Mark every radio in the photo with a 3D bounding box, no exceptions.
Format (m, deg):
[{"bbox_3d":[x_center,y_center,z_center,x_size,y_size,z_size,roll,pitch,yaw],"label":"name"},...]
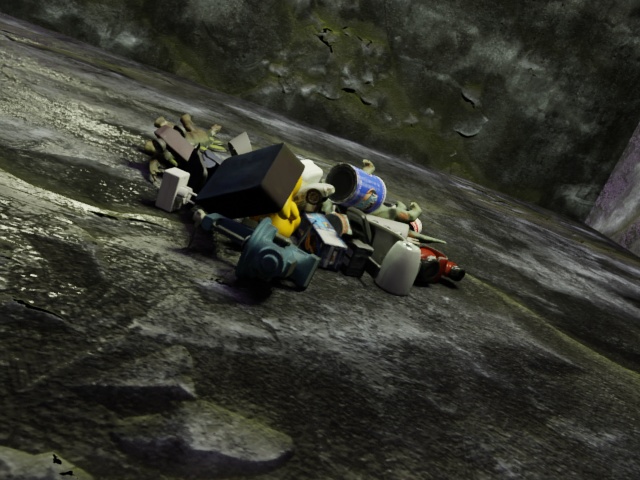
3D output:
[{"bbox_3d":[-0.144,-0.116,1.094,0.230,0.131,0.073,-4,-42,45],"label":"radio"}]

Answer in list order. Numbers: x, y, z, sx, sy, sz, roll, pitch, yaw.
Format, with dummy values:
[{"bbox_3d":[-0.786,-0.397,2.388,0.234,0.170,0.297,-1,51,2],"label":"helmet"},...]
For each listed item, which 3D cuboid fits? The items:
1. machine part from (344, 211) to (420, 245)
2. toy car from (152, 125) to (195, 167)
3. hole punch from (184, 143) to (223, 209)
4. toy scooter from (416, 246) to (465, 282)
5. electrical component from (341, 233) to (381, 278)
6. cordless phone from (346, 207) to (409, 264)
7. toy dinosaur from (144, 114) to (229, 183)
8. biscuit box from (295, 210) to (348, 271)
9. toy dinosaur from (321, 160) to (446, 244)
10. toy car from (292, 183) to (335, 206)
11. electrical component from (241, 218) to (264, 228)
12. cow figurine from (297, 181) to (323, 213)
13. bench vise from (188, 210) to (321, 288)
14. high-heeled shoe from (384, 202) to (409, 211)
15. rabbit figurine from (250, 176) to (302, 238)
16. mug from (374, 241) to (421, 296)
[{"bbox_3d":[0.139,-0.024,1.392,0.243,0.079,0.079,14,18,1],"label":"machine part"},{"bbox_3d":[-0.325,-0.204,1.328,0.202,0.053,0.089,40,57,3],"label":"toy car"},{"bbox_3d":[-0.260,-0.137,1.234,0.092,0.142,0.116,5,38,-36],"label":"hole punch"},{"bbox_3d":[0.264,0.054,1.338,0.184,0.075,0.135,9,21,-40],"label":"toy scooter"},{"bbox_3d":[0.081,0.043,1.175,0.048,0.074,0.119,11,23,-31],"label":"electrical component"},{"bbox_3d":[0.131,-0.010,1.224,0.147,0.089,0.184,29,-15,26],"label":"cordless phone"},{"bbox_3d":[-0.371,-0.252,1.477,0.199,0.105,0.471,27,30,6],"label":"toy dinosaur"},{"bbox_3d":[-0.003,-0.004,1.230,0.059,0.062,0.203,13,19,-22],"label":"biscuit box"},{"bbox_3d":[0.140,-0.075,1.489,0.405,0.192,0.131,44,-7,21],"label":"toy dinosaur"},{"bbox_3d":[-0.061,-0.099,1.308,0.202,0.056,0.073,-15,4,19],"label":"toy car"},{"bbox_3d":[-0.136,-0.019,1.098,0.063,0.094,0.021,22,55,5],"label":"electrical component"},{"bbox_3d":[-0.078,-0.140,1.415,0.195,0.127,0.085,26,-7,13],"label":"cow figurine"},{"bbox_3d":[-0.119,0.006,0.997,0.241,0.128,0.223,27,16,5],"label":"bench vise"},{"bbox_3d":[0.183,-0.083,1.693,0.248,0.086,0.145,33,-18,-21],"label":"high-heeled shoe"},{"bbox_3d":[-0.098,-0.089,1.197,0.122,0.173,0.162,27,14,5],"label":"rabbit figurine"},{"bbox_3d":[0.187,0.059,1.187,0.109,0.107,0.081,4,26,-36],"label":"mug"}]
